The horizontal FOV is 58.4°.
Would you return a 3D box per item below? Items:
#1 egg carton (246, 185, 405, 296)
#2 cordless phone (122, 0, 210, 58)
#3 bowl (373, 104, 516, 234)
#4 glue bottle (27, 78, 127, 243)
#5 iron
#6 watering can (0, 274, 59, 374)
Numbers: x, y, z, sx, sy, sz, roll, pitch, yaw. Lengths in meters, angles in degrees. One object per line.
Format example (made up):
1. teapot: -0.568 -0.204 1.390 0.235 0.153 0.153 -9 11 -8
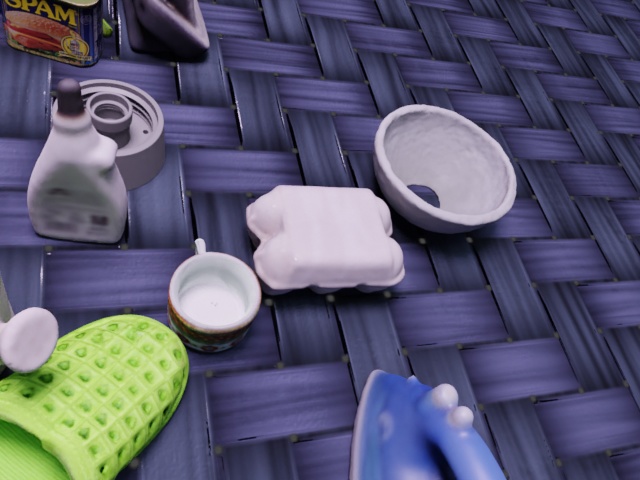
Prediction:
1. egg carton: 0.005 0.002 0.550 0.151 0.069 0.107 -1 58 -21
2. cordless phone: -0.164 -0.311 0.626 0.094 0.185 0.147 -9 61 -25
3. bowl: 0.128 -0.067 0.641 0.168 0.074 0.167 10 54 -14
4. glue bottle: -0.191 -0.059 0.451 0.078 0.173 0.037 8 55 -15
5. iron: 0.095 0.194 0.408 0.119 0.141 0.258 -2 58 -22
6. watering can: -0.247 0.028 0.357 0.173 0.194 0.101 11 54 -13
